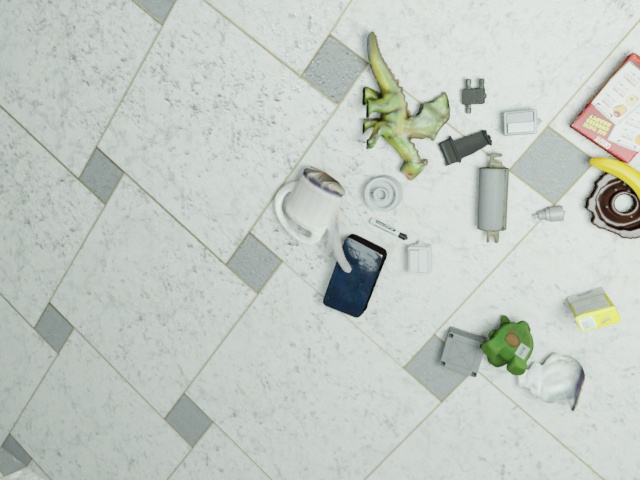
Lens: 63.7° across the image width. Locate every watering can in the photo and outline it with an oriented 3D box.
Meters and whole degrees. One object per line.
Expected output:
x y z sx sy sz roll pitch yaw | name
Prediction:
0.005 -0.077 1.529 0.352 0.104 0.221 38 110 28 | watering can

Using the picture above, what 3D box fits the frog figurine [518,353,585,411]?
0.619 0.368 1.383 0.160 0.120 0.139 16 71 26 | frog figurine

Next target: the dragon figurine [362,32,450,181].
0.240 -0.369 1.440 0.243 0.123 0.407 2 101 2 | dragon figurine
